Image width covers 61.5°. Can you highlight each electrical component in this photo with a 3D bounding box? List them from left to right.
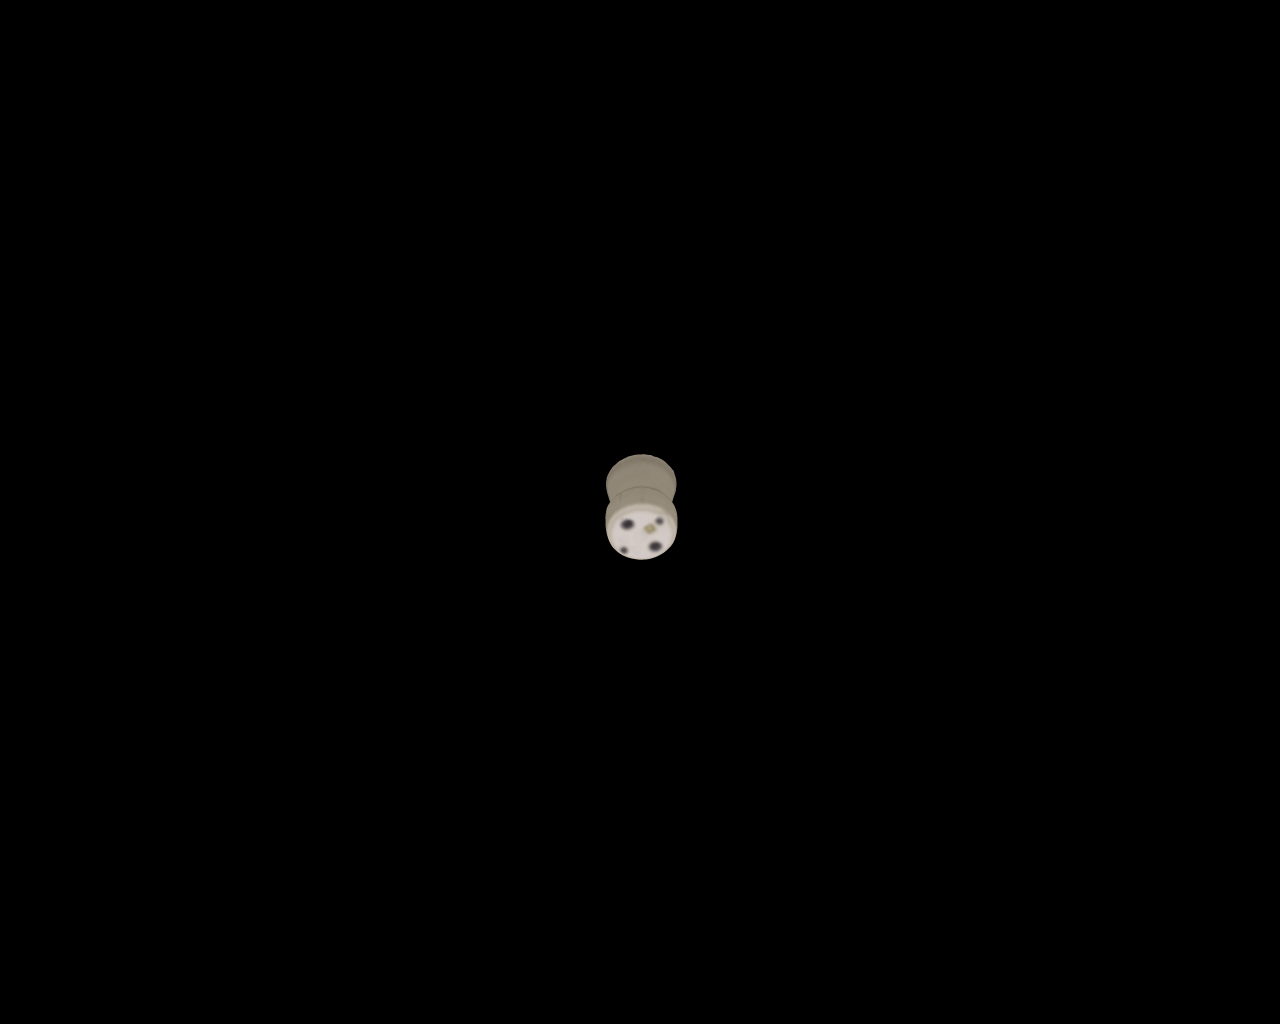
[{"bbox_3d":[0.001,-0.003,0.650,0.045,0.044,0.055,0,36,0],"label":"electrical component"}]
